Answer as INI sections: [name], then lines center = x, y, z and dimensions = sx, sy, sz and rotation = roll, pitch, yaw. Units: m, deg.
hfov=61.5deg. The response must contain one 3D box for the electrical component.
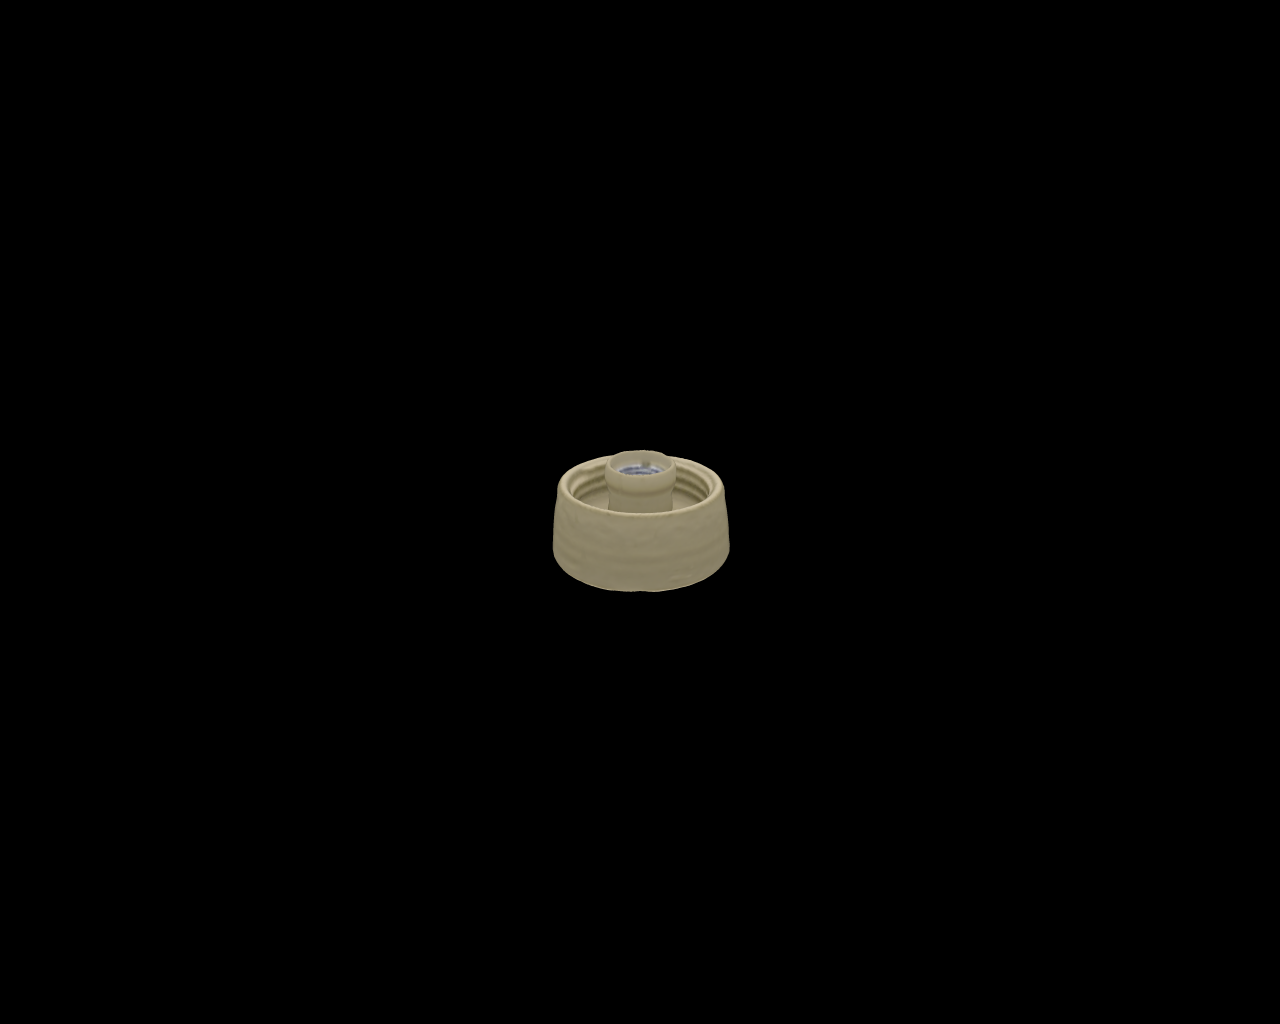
[electrical component]
center = 0.001, -0.003, 0.650
dimensions = 0.108, 0.060, 0.108
rotation = 0, 24, 0
